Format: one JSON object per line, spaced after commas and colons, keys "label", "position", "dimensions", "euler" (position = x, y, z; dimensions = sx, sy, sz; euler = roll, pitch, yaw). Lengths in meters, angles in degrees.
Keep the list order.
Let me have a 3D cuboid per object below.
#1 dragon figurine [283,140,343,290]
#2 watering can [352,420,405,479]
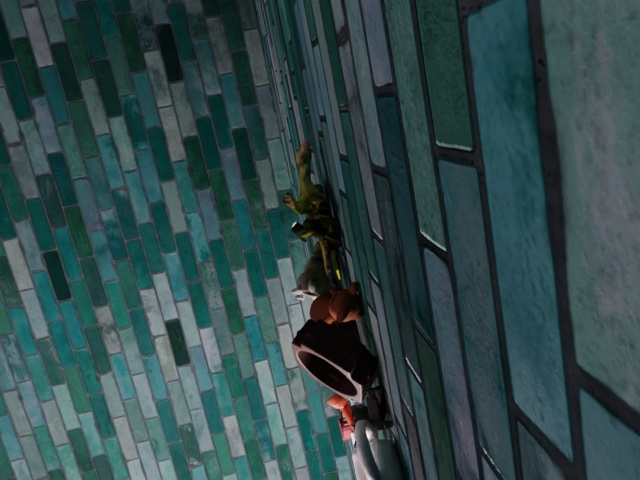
{"label": "dragon figurine", "position": [0.004, -0.071, 1.412], "dimensions": [0.247, 0.122, 0.404], "euler": [-72, -32, -63]}
{"label": "watering can", "position": [0.145, 0.546, 1.208], "dimensions": [0.341, 0.104, 0.229], "euler": [60, -169, -58]}
